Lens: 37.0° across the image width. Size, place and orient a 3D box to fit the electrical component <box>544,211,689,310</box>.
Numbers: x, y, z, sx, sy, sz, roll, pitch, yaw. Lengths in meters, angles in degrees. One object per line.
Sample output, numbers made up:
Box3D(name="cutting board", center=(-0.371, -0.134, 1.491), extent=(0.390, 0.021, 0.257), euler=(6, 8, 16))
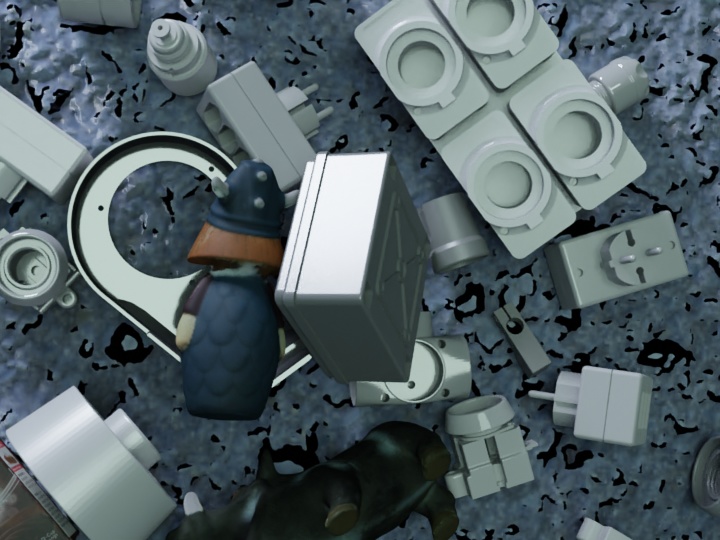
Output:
Box3D(name="electrical component", center=(0.180, -0.008, 0.728), extent=(0.083, 0.076, 0.047), euler=(-16, 89, -8))

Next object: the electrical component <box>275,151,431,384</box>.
Box3D(name="electrical component", center=(0.000, 0.000, 0.663), extent=(0.056, 0.108, 0.108), euler=(0, 58, 19))

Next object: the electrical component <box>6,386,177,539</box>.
Box3D(name="electrical component", center=(-0.158, 0.120, 0.661), extent=(0.060, 0.108, 0.108), euler=(-41, 92, -14))

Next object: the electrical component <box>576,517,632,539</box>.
Box3D(name="electrical component", center=(0.169, 0.209, 0.728), extent=(0.066, 0.048, 0.055), euler=(31, 75, -4))

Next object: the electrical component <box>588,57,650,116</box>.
Box3D(name="electrical component", center=(0.171, -0.122, 0.755), extent=(0.061, 0.035, 0.035), euler=(-31, 91, -6))

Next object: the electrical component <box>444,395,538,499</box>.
Box3D(name="electrical component", center=(0.085, 0.117, 0.723), extent=(0.066, 0.048, 0.055), euler=(-16, 96, -8))

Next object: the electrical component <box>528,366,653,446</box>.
Box3D(name="electrical component", center=(0.153, 0.089, 0.727), extent=(0.077, 0.066, 0.047), euler=(7, 85, 22))

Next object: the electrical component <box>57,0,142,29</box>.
Box3D(name="electrical component", center=(-0.171, -0.188, 0.705), extent=(0.047, 0.055, 0.055), euler=(2, 86, -3))

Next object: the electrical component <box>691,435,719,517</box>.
Box3D(name="electrical component", center=(0.267, 0.146, 0.739), extent=(0.057, 0.058, 0.078), euler=(17, 84, -9))

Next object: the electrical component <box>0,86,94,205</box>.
Box3D(name="electrical component", center=(-0.229, -0.068, 0.692), extent=(0.083, 0.047, 0.075), euler=(36, 83, -4))

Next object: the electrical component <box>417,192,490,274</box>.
Box3D(name="electrical component", center=(0.062, -0.025, 0.732), extent=(0.040, 0.040, 0.046), euler=(-18, 84, -8))

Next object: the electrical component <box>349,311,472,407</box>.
Box3D(name="electrical component", center=(0.031, 0.049, 0.720), extent=(0.077, 0.044, 0.079), euler=(-4, 86, -8))

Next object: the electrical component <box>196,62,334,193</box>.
Box3D(name="electrical component", center=(-0.053, -0.098, 0.718), extent=(0.076, 0.047, 0.083), euler=(-34, 91, -21))

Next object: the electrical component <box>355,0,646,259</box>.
Box3D(name="electrical component", center=(0.092, -0.112, 0.717), extent=(0.105, 0.060, 0.186), euler=(-36, 91, 8))

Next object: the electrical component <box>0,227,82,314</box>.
Box3D(name="electrical component", center=(-0.209, -0.001, 0.686), extent=(0.066, 0.055, 0.048), euler=(43, 82, -3))

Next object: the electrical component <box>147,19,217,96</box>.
Box3D(name="electrical component", center=(-0.119, -0.142, 0.699), extent=(0.040, 0.078, 0.040), euler=(-1, 80, 5))
